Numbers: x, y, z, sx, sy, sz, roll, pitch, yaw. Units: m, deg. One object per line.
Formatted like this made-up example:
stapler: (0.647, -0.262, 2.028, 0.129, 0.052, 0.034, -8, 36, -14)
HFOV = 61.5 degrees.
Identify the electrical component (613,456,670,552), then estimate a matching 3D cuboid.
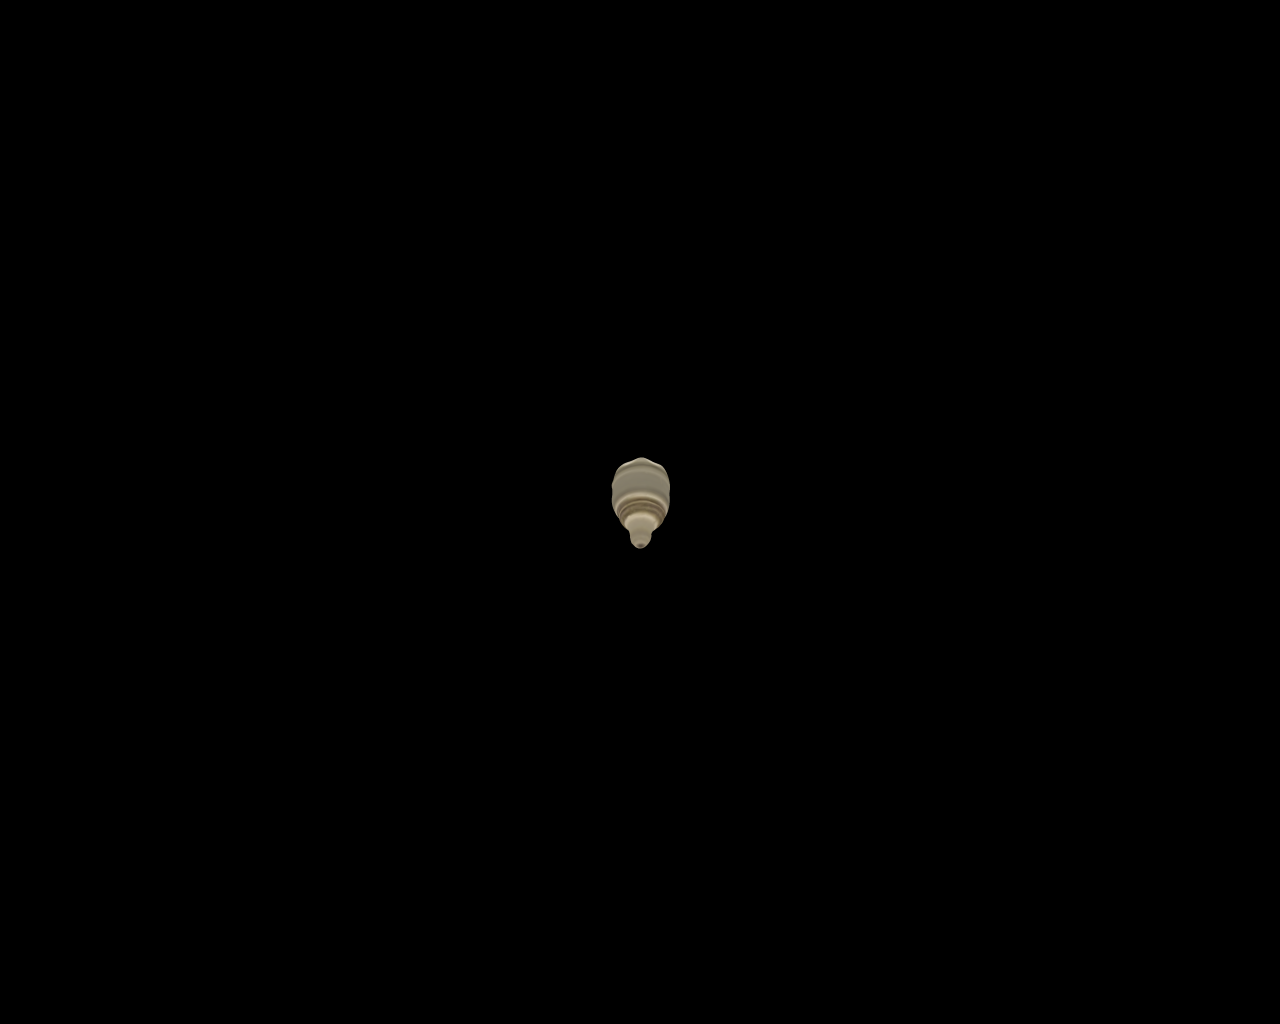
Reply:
electrical component: (0.001, -0.003, 0.650, 0.035, 0.061, 0.035, 0, -42, 0)
